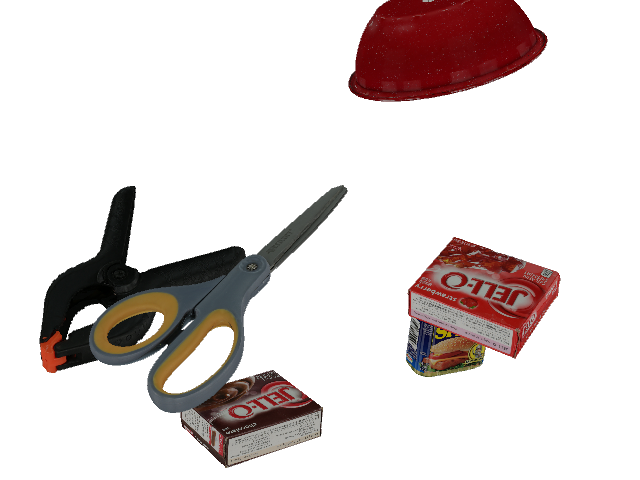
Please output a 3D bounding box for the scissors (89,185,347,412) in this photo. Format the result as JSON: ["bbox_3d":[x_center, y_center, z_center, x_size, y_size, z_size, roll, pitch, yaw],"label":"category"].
[{"bbox_3d":[-0.060,0.020,0.625,0.096,0.016,0.201,10,42,17],"label":"scissors"}]

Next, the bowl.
[{"bbox_3d":[0.094,-0.166,0.845,0.162,0.055,0.162,-14,24,6],"label":"bowl"}]

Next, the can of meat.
[{"bbox_3d":[0.156,0.114,1.302,0.102,0.084,0.057,-7,29,-22],"label":"can of meat"}]

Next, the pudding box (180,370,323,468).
[{"bbox_3d":[-0.068,0.172,1.043,0.113,0.039,0.090,-14,26,-33],"label":"pudding box"}]

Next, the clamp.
[{"bbox_3d":[-0.152,0.026,0.794,0.120,0.039,0.171,32,50,26],"label":"clamp"}]

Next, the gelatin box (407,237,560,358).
[{"bbox_3d":[0.119,0.039,0.781,0.089,0.030,0.073,20,44,26],"label":"gelatin box"}]
